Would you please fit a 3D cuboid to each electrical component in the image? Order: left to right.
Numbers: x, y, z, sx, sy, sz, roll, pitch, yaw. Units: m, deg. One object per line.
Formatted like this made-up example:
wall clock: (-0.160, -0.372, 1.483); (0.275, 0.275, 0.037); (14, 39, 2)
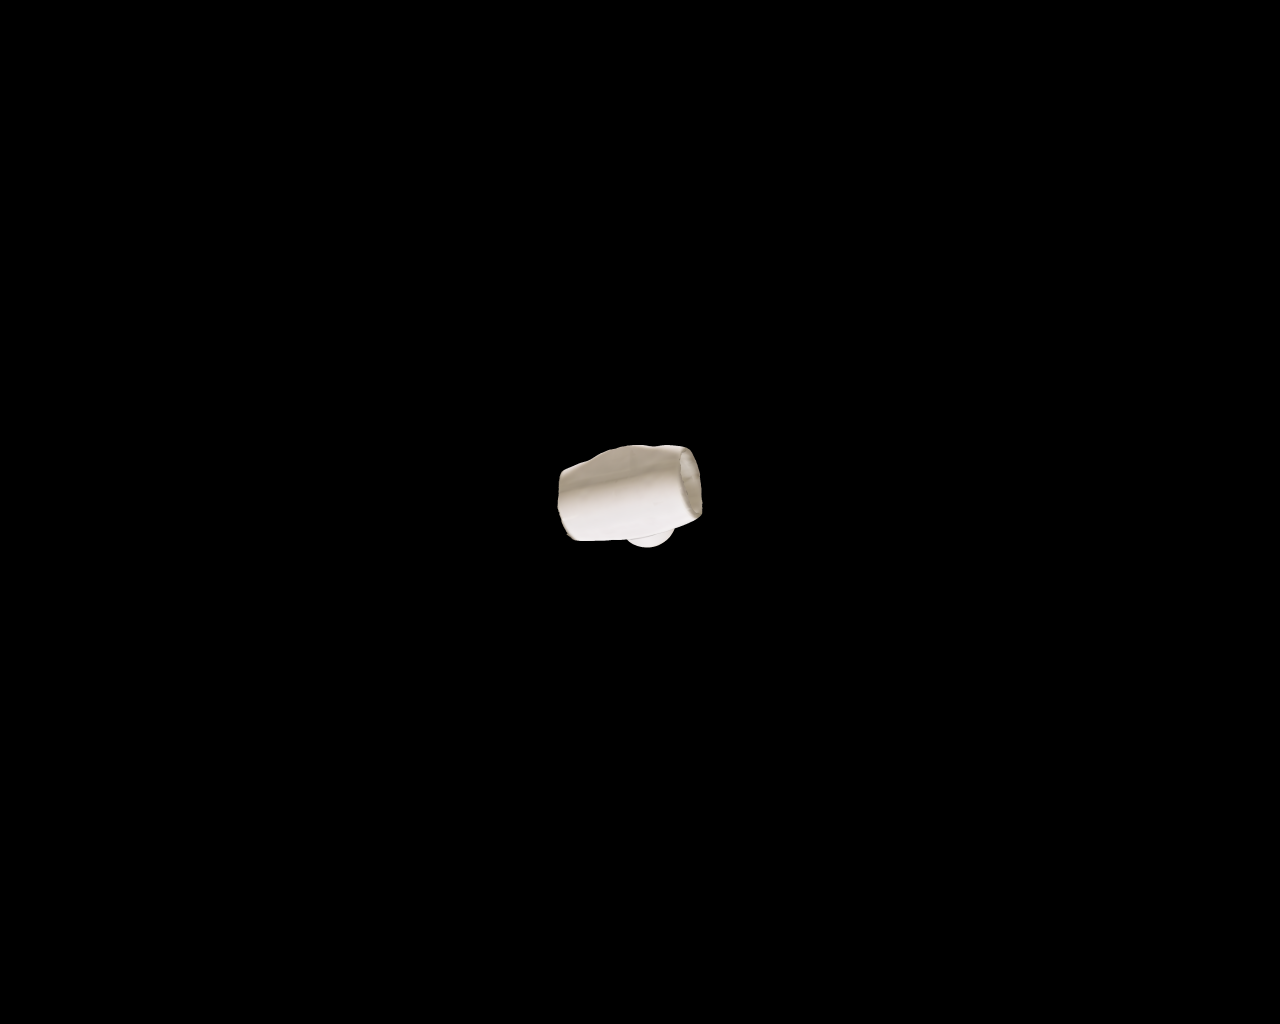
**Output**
electrical component: (0.001, -0.003, 0.650); (0.077, 0.044, 0.079); (-11, -32, 18)
